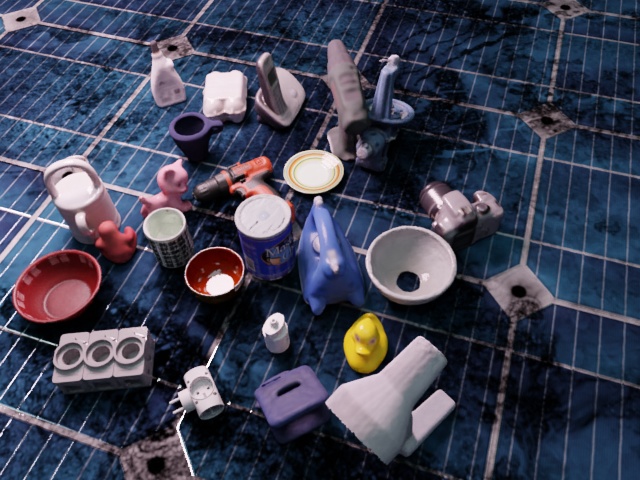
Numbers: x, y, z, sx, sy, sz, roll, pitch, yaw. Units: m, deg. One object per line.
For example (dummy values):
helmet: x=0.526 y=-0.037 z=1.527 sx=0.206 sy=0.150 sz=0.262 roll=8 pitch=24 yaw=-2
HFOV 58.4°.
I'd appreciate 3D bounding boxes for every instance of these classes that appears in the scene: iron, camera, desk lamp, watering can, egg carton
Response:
iron: x=0.010 y=0.004 z=1.075 sx=0.118 sy=0.141 sz=0.258 roll=-10 pitch=54 yaw=-5
camera: x=0.272 y=-0.065 z=1.143 sx=0.143 sy=0.101 sz=0.136 roll=-21 pitch=55 yaw=-13
desk lamp: x=0.112 y=0.241 z=0.850 sx=0.203 sy=0.214 sz=0.117 roll=-37 pitch=60 yaw=-23
watering can: x=-0.476 y=-0.091 z=1.130 sx=0.101 sy=0.194 sz=0.172 roll=-34 pitch=59 yaw=-21
egg carton: x=-0.229 y=-0.350 z=1.392 sx=0.107 sy=0.069 sz=0.150 roll=-4 pitch=53 yaw=-1

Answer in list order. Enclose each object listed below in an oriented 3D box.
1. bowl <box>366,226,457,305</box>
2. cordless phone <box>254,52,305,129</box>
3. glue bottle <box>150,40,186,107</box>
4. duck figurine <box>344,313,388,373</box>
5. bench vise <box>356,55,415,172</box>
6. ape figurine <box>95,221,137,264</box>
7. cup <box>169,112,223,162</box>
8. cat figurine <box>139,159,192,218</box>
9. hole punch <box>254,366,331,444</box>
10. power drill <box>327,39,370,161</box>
bowl: x=0.167 y=0.060 z=1.070 sx=0.167 sy=0.075 sz=0.167 roll=-1 pitch=53 yaw=1
cordless phone: x=-0.098 y=-0.367 z=1.328 sx=0.094 sy=0.185 sz=0.148 roll=13 pitch=55 yaw=12
glue bottle: x=-0.375 y=-0.400 z=1.369 sx=0.078 sy=0.173 sz=0.037 roll=-19 pitch=55 yaw=-12
duck figurine: x=0.080 y=0.166 z=0.986 sx=0.077 sy=0.086 sz=0.104 roll=8 pitch=54 yaw=8
bench vise: x=0.143 y=-0.265 z=1.222 sx=0.121 sy=0.220 sz=0.207 roll=5 pitch=54 yaw=6
ape figurine: x=-0.405 y=-0.003 z=1.125 sx=0.078 sy=0.092 sz=0.076 roll=-11 pitch=54 yaw=-6
cup: x=-0.270 y=-0.226 z=1.285 sx=0.118 sy=0.095 sz=0.091 roll=-11 pitch=54 yaw=-6
cat figurine: x=-0.318 y=-0.104 z=1.181 sx=0.067 sy=0.118 sz=0.128 roll=38 pitch=63 yaw=26
hole punch: x=-0.047 y=0.256 z=0.920 sx=0.109 sy=0.091 sz=0.101 roll=-24 pitch=56 yaw=-15
power drill: x=0.054 y=-0.289 z=1.250 sx=0.075 sy=0.208 sz=0.229 roll=-11 pitch=54 yaw=-6
